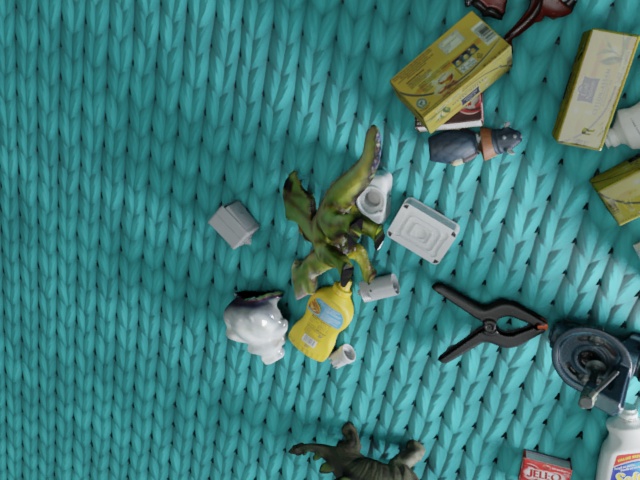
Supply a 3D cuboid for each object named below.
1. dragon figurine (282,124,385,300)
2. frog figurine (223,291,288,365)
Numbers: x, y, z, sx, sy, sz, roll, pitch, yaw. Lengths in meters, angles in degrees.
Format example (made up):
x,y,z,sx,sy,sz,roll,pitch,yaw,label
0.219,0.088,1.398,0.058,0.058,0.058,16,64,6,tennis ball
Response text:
x,y,z,sx,sy,sz,roll,pitch,yaw,label
0.003,-0.048,0.958,0.245,0.123,0.402,31,126,37,dragon figurine
-0.134,0.194,1.101,0.137,0.123,0.159,-6,93,1,frog figurine
